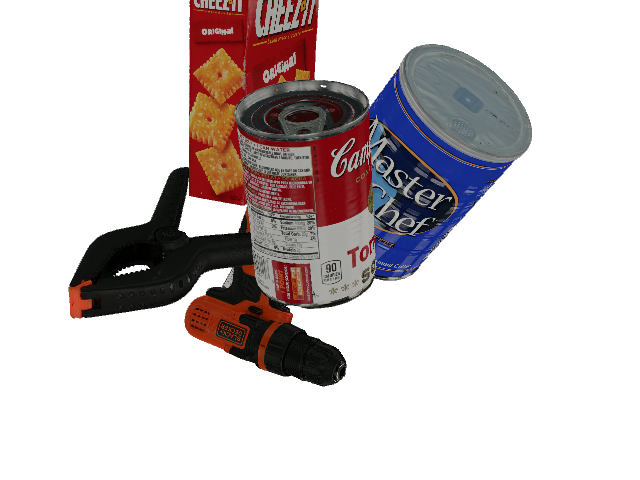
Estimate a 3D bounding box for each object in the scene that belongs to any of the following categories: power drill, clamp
[{"bbox_3d":[-0.037,0.036,1.052,0.185,0.187,0.057,18,1,27],"label":"power drill"},{"bbox_3d":[-0.128,0.003,0.879,0.209,0.036,0.165,-26,43,-38],"label":"clamp"}]

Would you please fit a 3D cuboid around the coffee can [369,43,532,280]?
[{"bbox_3d":[0.067,-0.053,0.756,0.102,0.103,0.140,0,-37,-36],"label":"coffee can"}]

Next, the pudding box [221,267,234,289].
[{"bbox_3d":[-0.062,0.014,1.275,0.039,0.090,0.113,35,32,7],"label":"pudding box"}]

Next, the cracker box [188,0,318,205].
[{"bbox_3d":[-0.063,-0.159,1.058,0.072,0.214,0.164,11,21,21],"label":"cracker box"}]

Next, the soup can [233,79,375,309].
[{"bbox_3d":[-0.006,-0.024,0.557,0.068,0.102,0.068,-3,31,2],"label":"soup can"}]
